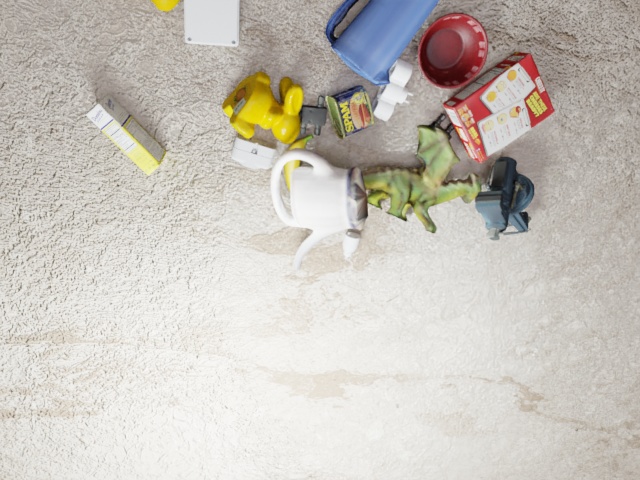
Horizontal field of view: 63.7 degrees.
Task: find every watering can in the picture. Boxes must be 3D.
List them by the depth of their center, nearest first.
[{"bbox_3d":[0.004,-0.061,1.207,0.224,0.106,0.340,2,127,15],"label":"watering can"}]

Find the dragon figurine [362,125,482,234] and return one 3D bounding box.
[{"bbox_3d":[0.219,-0.165,1.249,0.408,0.124,0.241,24,100,-16],"label":"dragon figurine"}]
